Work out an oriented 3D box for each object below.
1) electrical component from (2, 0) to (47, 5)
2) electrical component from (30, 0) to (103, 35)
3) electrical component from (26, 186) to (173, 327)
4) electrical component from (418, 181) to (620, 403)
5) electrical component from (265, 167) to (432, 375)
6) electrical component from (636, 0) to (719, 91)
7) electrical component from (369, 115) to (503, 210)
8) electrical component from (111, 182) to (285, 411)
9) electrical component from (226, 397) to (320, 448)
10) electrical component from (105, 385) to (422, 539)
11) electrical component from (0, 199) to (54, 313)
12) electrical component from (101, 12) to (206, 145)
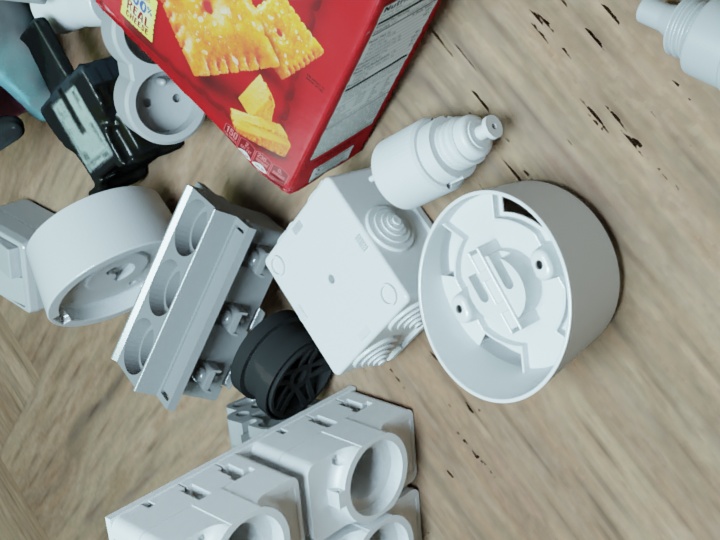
[{"bbox_3d":[-0.223,-0.221,0.669,0.048,0.099,0.099,6,82,1],"label":"electrical component"},{"bbox_3d":[-0.183,-0.180,0.717,0.065,0.044,0.044,10,114,40],"label":"electrical component"},{"bbox_3d":[-0.174,-0.015,0.735,0.108,0.108,0.060,-46,67,45],"label":"electrical component"},{"bbox_3d":[0.074,0.007,0.524,0.099,0.064,0.099,20,120,38],"label":"electrical component"},{"bbox_3d":[0.000,0.000,0.606,0.099,0.048,0.099,57,136,17],"label":"electrical component"},{"bbox_3d":[0.140,-0.095,0.436,0.061,0.035,0.035,35,129,32],"label":"electrical component"},{"bbox_3d":[0.040,-0.059,0.547,0.078,0.040,0.040,-23,90,47],"label":"electrical component"},{"bbox_3d":[-0.097,0.017,0.668,0.079,0.063,0.121,39,107,50],"label":"electrical component"},{"bbox_3d":[-0.051,0.118,0.704,0.078,0.058,0.057,7,109,43],"label":"electrical component"},{"bbox_3d":[-0.043,0.154,0.615,0.060,0.186,0.105,13,116,41],"label":"electrical component"},{"bbox_3d":[-0.264,-0.009,0.858,0.096,0.061,0.061,24,123,36],"label":"electrical component"},{"bbox_3d":[-0.136,-0.152,0.677,0.074,0.052,0.138,-147,48,-63],"label":"electrical component"}]
